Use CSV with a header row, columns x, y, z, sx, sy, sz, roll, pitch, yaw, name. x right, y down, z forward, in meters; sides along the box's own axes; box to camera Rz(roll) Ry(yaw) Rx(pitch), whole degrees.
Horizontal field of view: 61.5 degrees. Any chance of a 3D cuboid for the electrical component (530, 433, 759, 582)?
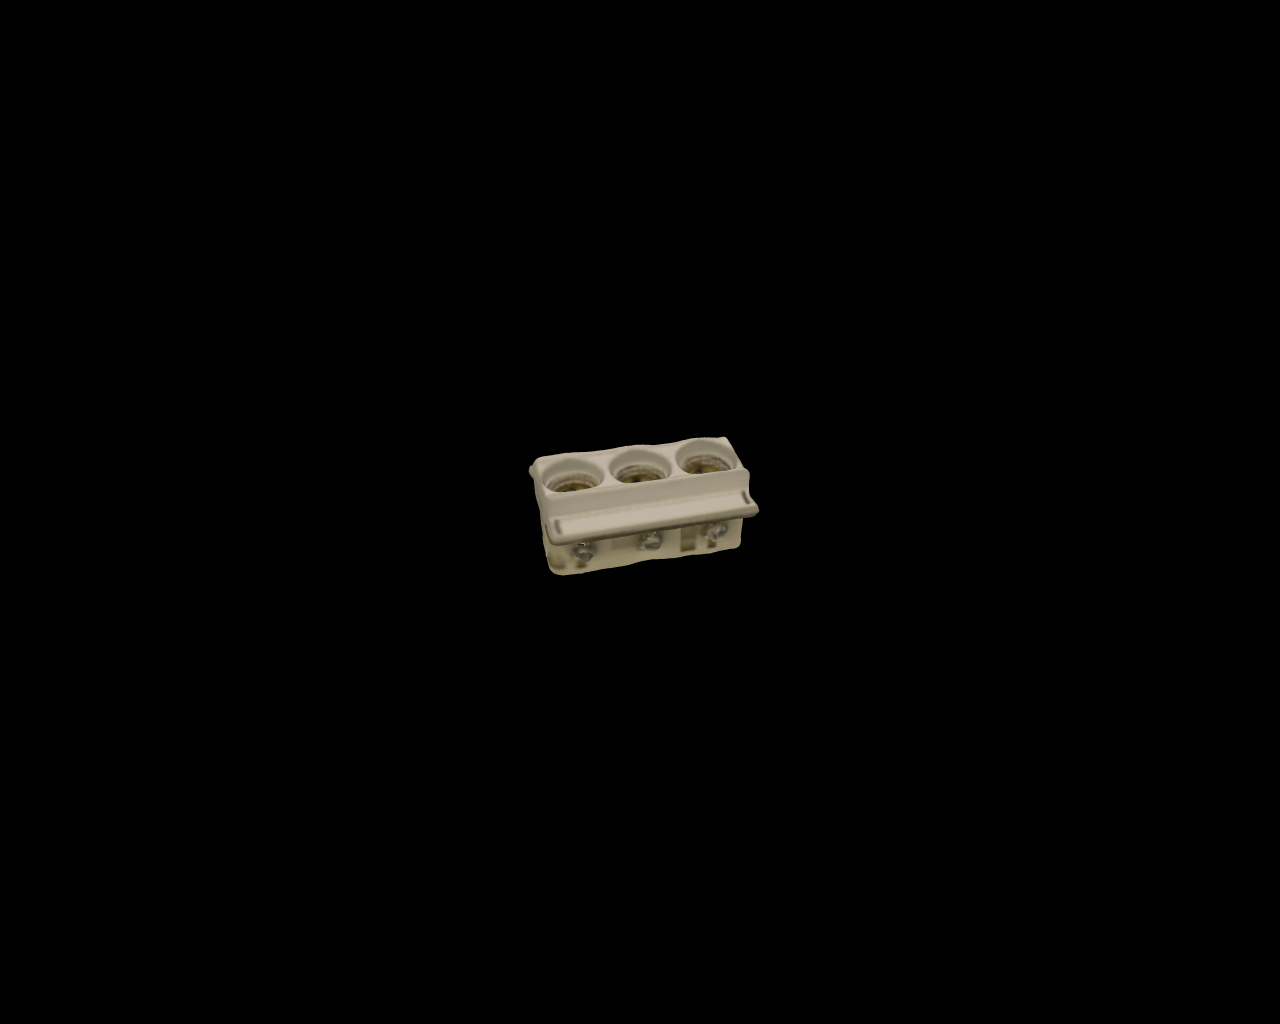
x,y,z,sx,sy,sz,roll,pitch,yaw,name
0.001,-0.003,0.650,0.121,0.063,0.079,-8,36,-11,electrical component
